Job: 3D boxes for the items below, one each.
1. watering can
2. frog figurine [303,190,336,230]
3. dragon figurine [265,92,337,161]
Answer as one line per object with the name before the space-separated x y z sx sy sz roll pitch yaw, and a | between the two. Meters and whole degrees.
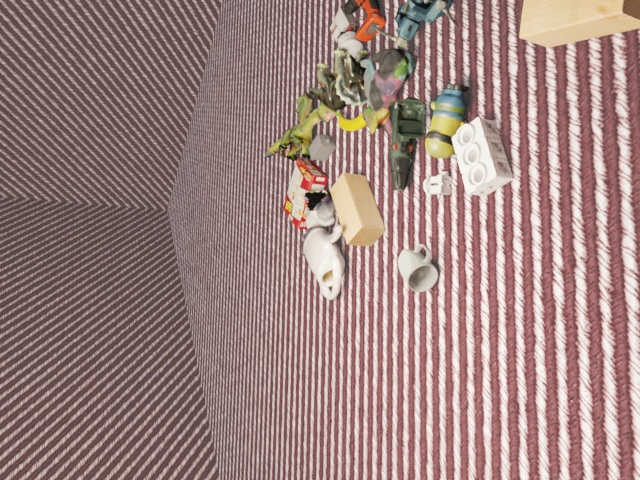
watering can | 0.019 0.033 1.645 0.229 0.104 0.339 -121 26 -44
frog figurine | 0.005 -0.088 1.757 0.139 0.123 0.156 44 160 45
dragon figurine | -0.081 -0.432 1.934 0.411 0.121 0.244 7 77 53
